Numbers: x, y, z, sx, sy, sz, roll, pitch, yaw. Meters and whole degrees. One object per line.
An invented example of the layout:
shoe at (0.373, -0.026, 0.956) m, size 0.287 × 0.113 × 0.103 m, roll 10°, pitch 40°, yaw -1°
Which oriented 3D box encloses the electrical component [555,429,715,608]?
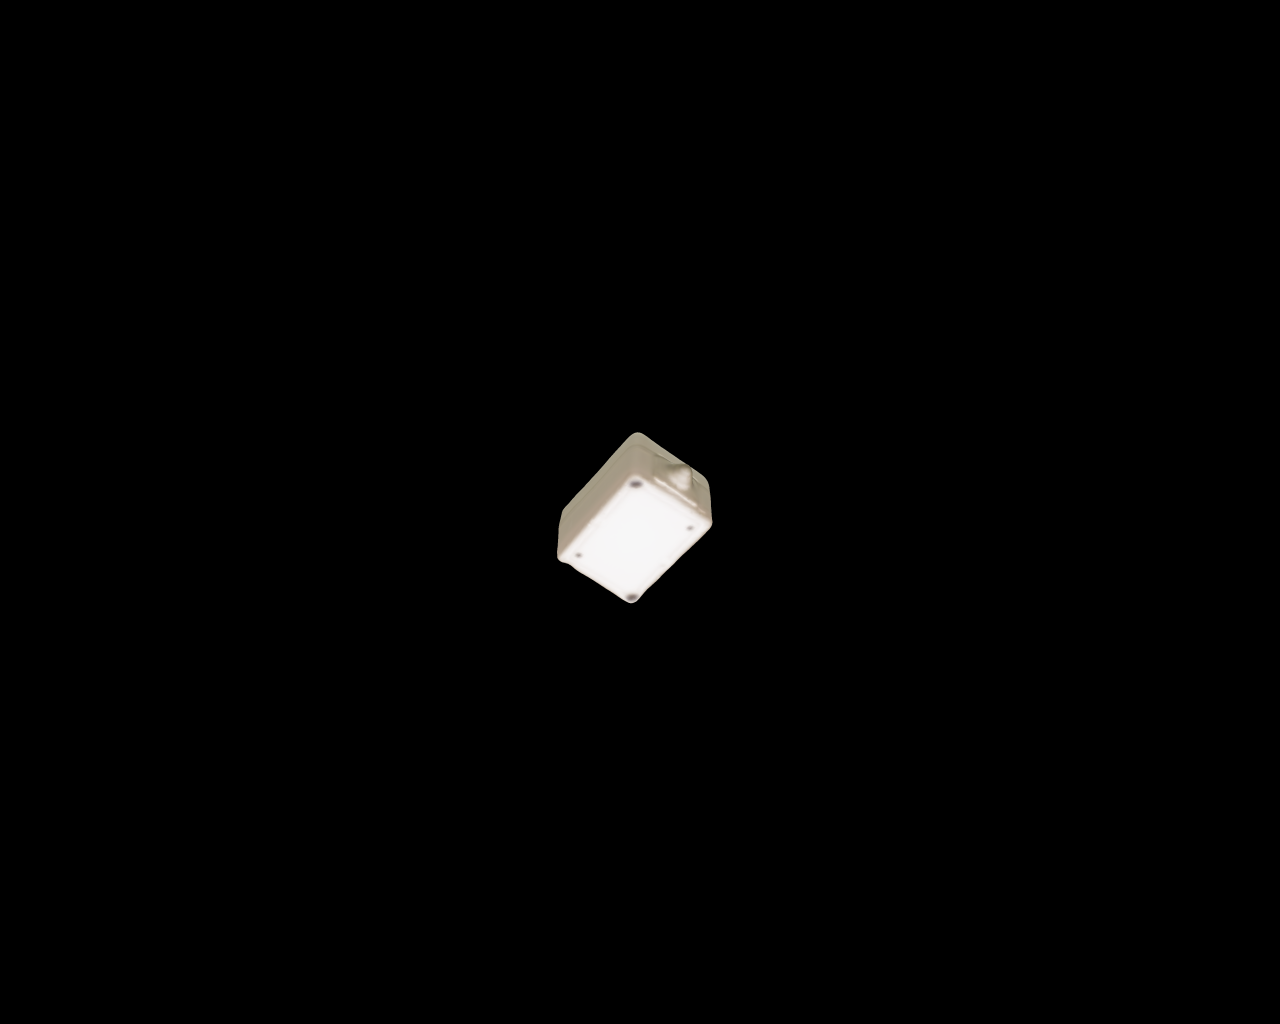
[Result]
electrical component at (0.001, -0.003, 0.650) m, size 0.061 × 0.096 × 0.061 m, roll 33°, pitch 28°, yaw -20°
